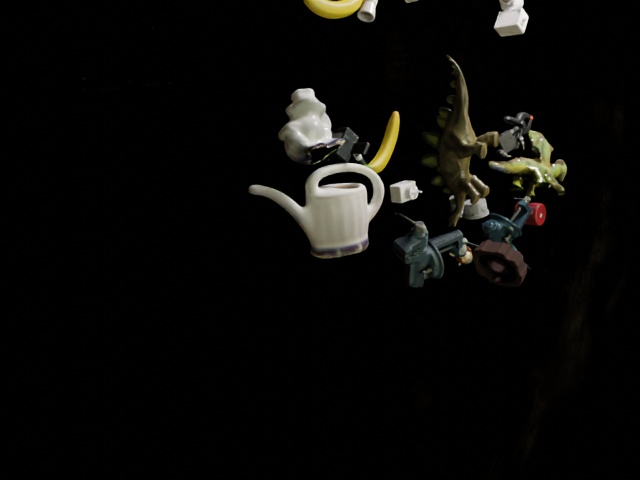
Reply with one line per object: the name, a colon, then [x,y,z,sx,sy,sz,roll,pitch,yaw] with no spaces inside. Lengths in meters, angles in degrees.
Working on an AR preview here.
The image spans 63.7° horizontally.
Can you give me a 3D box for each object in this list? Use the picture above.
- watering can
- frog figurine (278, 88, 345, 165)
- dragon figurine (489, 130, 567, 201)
watering can: [0.004,-0.061,1.204,0.349,0.105,0.222,-12,106,-26]
frog figurine: [-0.035,-0.254,1.156,0.139,0.120,0.161,-25,76,-27]
dragon figurine: [0.758,-0.284,1.847,0.407,0.121,0.247,23,63,-27]
